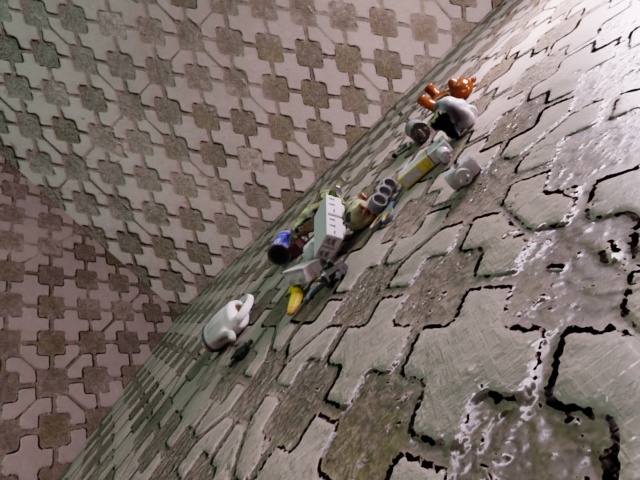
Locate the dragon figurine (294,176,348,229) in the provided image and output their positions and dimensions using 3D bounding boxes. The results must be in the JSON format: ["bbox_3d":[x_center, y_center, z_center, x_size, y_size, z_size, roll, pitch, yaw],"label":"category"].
[{"bbox_3d":[0.006,-0.095,1.879,0.240,0.121,0.419,-28,19,33],"label":"dragon figurine"}]

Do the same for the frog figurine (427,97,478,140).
[{"bbox_3d":[0.413,-0.386,1.551,0.138,0.120,0.162,16,45,41],"label":"frog figurine"}]

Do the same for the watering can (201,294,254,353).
[{"bbox_3d":[-0.326,0.305,1.781,0.222,0.103,0.353,-44,10,16],"label":"watering can"}]
